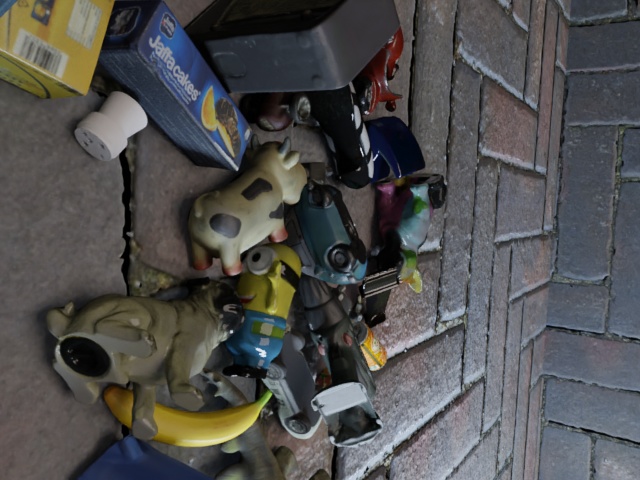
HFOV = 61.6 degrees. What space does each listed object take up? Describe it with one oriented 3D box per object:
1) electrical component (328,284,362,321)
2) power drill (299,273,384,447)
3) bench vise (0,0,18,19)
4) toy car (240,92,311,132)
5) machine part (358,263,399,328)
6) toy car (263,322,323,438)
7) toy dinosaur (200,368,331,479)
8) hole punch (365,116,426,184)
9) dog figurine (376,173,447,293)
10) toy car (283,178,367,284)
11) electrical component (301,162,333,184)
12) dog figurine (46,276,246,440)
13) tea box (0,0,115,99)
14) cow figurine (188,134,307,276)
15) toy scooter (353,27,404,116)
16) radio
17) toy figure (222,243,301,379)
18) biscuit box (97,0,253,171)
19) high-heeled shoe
[{"bbox_3d":[0.032,0.111,0.900,0.102,0.045,0.078,57,48,-42],"label":"electrical component"},{"bbox_3d":[0.022,0.173,0.769,0.207,0.086,0.231,-112,178,-68],"label":"power drill"},{"bbox_3d":[-0.263,-0.101,0.322,0.240,0.129,0.223,-45,110,0],"label":"bench vise"},{"bbox_3d":[-0.039,-0.234,0.705,0.053,0.089,0.202,39,64,-54],"label":"toy car"},{"bbox_3d":[0.103,0.101,0.965,0.084,0.039,0.138,-22,138,-24],"label":"machine part"},{"bbox_3d":[-0.043,0.209,0.795,0.073,0.056,0.201,-53,132,-46],"label":"toy car"},{"bbox_3d":[-0.077,0.373,0.729,0.198,0.105,0.470,-17,98,-49],"label":"toy dinosaur"},{"bbox_3d":[0.126,-0.164,0.964,0.142,0.092,0.115,-25,111,-48],"label":"hole punch"},{"bbox_3d":[0.170,-0.013,1.036,0.191,0.109,0.219,-24,119,-55],"label":"dog figurine"},{"bbox_3d":[-0.002,-0.002,0.770,0.161,0.103,0.109,65,15,-1],"label":"toy car"},{"bbox_3d":[-0.010,-0.088,0.829,0.094,0.021,0.063,-17,109,-54],"label":"electrical component"},{"bbox_3d":[-0.174,0.083,0.574,0.172,0.121,0.191,55,23,-23],"label":"dog figurine"},{"bbox_3d":[-0.230,-0.215,0.446,0.098,0.068,0.169,28,71,-56],"label":"tea box"},{"bbox_3d":[-0.086,-0.054,0.675,0.195,0.086,0.127,-39,132,-45],"label":"cow figurine"},{"bbox_3d":[0.106,-0.292,0.926,0.135,0.075,0.183,19,82,-55],"label":"toy scooter"},{"bbox_3d":[-0.044,-0.223,0.581,0.131,0.230,0.073,-54,135,-30],"label":"radio"},{"bbox_3d":[-0.078,0.091,0.707,0.089,0.082,0.180,34,62,-64],"label":"toy figure"},{"bbox_3d":[-0.143,-0.151,0.558,0.202,0.063,0.059,54,50,-59],"label":"biscuit box"},{"bbox_3d":[0.039,-0.197,0.846,0.145,0.086,0.248,-39,124,-61],"label":"high-heeled shoe"}]
